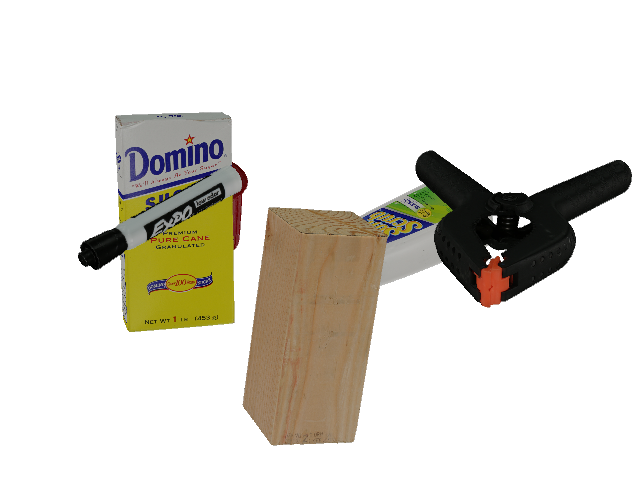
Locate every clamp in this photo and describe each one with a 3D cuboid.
[{"bbox_3d":[0.125,-0.017,0.761,0.165,0.036,0.209,7,28,22],"label":"clamp"}]

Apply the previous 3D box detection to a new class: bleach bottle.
[{"bbox_3d":[0.066,0.012,1.193,0.250,0.068,0.103,-25,41,-24],"label":"bleach bottle"}]

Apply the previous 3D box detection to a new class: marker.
[{"bbox_3d":[-0.099,-0.015,0.664,0.120,0.020,0.020,-32,19,-35],"label":"marker"}]

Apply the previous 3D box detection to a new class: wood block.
[{"bbox_3d":[-0.008,0.081,1.016,0.090,0.206,0.091,2,16,-23],"label":"wood block"}]

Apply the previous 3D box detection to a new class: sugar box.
[{"bbox_3d":[-0.120,-0.016,0.887,0.093,0.176,0.048,-4,16,-16],"label":"sugar box"}]

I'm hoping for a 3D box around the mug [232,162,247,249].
[{"bbox_3d":[-0.133,-0.027,1.118,0.117,0.081,0.093,-28,48,-36],"label":"mug"}]
